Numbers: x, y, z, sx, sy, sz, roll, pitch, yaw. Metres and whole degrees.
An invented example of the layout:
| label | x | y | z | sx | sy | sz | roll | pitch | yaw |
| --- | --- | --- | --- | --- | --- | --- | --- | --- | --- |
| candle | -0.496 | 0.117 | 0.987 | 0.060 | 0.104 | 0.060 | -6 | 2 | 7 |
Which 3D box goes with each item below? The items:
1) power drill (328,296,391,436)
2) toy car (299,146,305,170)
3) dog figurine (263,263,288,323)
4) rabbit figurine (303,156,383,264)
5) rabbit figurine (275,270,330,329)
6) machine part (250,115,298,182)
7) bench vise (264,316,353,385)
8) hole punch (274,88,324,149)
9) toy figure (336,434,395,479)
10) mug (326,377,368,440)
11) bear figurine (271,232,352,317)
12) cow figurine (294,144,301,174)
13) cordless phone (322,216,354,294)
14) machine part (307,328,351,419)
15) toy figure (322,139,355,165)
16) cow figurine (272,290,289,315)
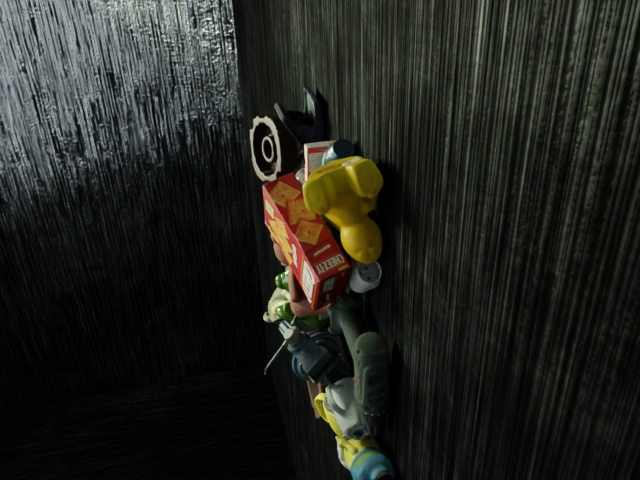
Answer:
| label | x | y | z | sx | sy | sz | roll | pitch | yaw |
| --- | --- | --- | --- | --- | --- | --- | --- | --- | --- |
| power drill | 0.073 | 0.224 | 1.004 | 0.207 | 0.086 | 0.231 | -104 | 9 | -48 |
| toy car | -0.020 | -0.151 | 1.268 | 0.089 | 0.053 | 0.202 | 92 | 164 | -54 |
| dog figurine | -0.104 | 0.139 | 1.605 | 0.121 | 0.172 | 0.190 | -49 | 57 | 61 |
| rabbit figurine | 0.045 | -0.043 | 0.884 | 0.173 | 0.122 | 0.162 | 65 | 175 | -12 |
| rabbit figurine | -0.029 | 0.146 | 1.339 | 0.170 | 0.159 | 0.121 | 64 | 156 | 9 |
| machine part | -0.115 | -0.226 | 1.332 | 0.180 | 0.056 | 0.179 | 32 | 129 | 51 |
| bench vise | -0.033 | 0.235 | 1.172 | 0.129 | 0.223 | 0.241 | -55 | 35 | 1 |
| hole punch | -0.030 | -0.266 | 1.198 | 0.115 | 0.092 | 0.142 | 54 | -175 | -36 |
| toy figure | 0.095 | 0.431 | 1.043 | 0.180 | 0.089 | 0.082 | -163 | 67 | -68 |
| mug | 0.060 | 0.333 | 1.068 | 0.109 | 0.081 | 0.107 | 40 | -161 | -31 |
| bear figurine | -0.022 | 0.058 | 1.127 | 0.120 | 0.132 | 0.195 | 4 | -106 | -68 |
| cow figurine | -0.077 | -0.215 | 1.434 | 0.194 | 0.085 | 0.127 | 106 | 147 | -66 |
| cordless phone | 0.033 | 0.016 | 1.058 | 0.146 | 0.089 | 0.184 | 144 | 113 | -77 |
| machine part | 0.018 | 0.330 | 1.333 | 0.201 | 0.087 | 0.201 | 109 | 150 | -64 |
| toy figure | 0.029 | -0.132 | 1.023 | 0.058 | 0.064 | 0.154 | 53 | 156 | 14 |
| cow figurine | -0.057 | 0.171 | 1.469 | 0.167 | 0.068 | 0.098 | -47 | 61 | 24 |
